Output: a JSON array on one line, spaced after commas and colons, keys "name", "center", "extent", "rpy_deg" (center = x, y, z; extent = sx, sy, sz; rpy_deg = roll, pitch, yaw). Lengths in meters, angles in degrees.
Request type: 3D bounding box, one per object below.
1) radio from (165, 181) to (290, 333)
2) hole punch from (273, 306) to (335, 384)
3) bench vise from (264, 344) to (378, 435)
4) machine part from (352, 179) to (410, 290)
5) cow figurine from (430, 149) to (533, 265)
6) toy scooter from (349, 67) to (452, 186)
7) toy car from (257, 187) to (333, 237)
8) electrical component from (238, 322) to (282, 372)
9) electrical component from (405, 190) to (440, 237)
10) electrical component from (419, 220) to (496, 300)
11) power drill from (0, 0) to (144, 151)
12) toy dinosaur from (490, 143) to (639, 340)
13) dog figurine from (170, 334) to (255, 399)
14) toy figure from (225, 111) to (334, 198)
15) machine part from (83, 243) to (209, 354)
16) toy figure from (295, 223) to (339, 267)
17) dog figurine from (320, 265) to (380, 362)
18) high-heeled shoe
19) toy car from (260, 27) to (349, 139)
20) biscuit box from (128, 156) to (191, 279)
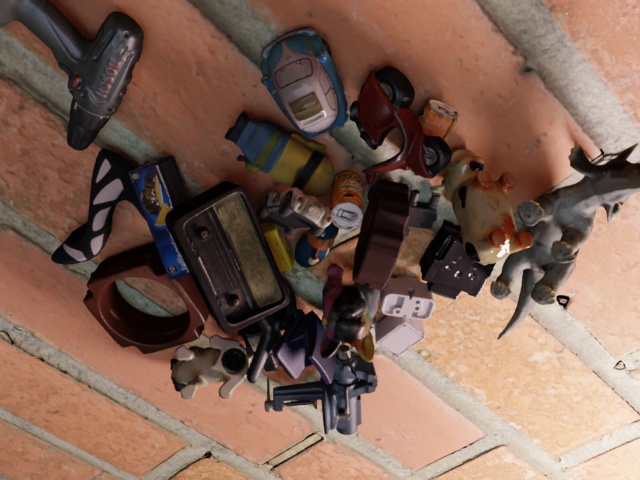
[{"name": "radio", "center": [-0.153, 0.031, 0.894], "extent": [0.131, 0.073, 0.229], "rpy_deg": [-28, 112, -18]}, {"name": "hole punch", "center": [-0.014, 0.208, 1.046], "extent": [0.092, 0.116, 0.142], "rpy_deg": [3, 140, 35]}, {"name": "bench vise", "center": [0.000, 0.324, 1.141], "extent": [0.241, 0.129, 0.223], "rpy_deg": [-4, 125, -3]}, {"name": "machine part", "center": [0.097, -0.010, 0.880], "extent": [0.056, 0.179, 0.179], "rpy_deg": [13, 124, -3]}, {"name": "cow figurine", "center": [0.242, -0.055, 0.837], "extent": [0.085, 0.195, 0.127], "rpy_deg": [0, 156, -22]}, {"name": "toy scooter", "center": [0.100, -0.156, 0.807], "extent": [0.135, 0.075, 0.184], "rpy_deg": [-34, 82, 35]}, {"name": "toy car", "center": [-0.043, -0.047, 0.860], "extent": [0.073, 0.202, 0.056], "rpy_deg": [32, 79, -21]}, {"name": "electrical component", "center": [-0.115, 0.215, 1.115], "extent": [0.075, 0.048, 0.119], "rpy_deg": [-15, 122, 14]}, {"name": "electrical component", "center": [0.172, -0.043, 0.937], "extent": [0.063, 0.021, 0.093], "rpy_deg": [9, 124, -3]}, {"name": "electrical component", "center": [0.249, 0.044, 0.972], "extent": [0.115, 0.058, 0.134], "rpy_deg": [18, 123, -6]}, {"name": "power drill", "center": [-0.384, -0.264, 0.786], "extent": [0.207, 0.086, 0.232], "rpy_deg": [40, 116, -17]}, {"name": "toy dinosaur", "center": [0.392, 0.000, 0.891], "extent": [0.131, 0.192, 0.404], "rpy_deg": [42, 148, 24]}, {"name": "dog figurine", "center": [-0.225, 0.261, 1.117], "extent": [0.172, 0.121, 0.190], "rpy_deg": [3, 168, -13]}, {"name": "toy figure", "center": [-0.062, -0.130, 0.852], "extent": [0.180, 0.089, 0.082], "rpy_deg": [30, 126, -19]}, {"name": "machine part", "center": [-0.327, 0.113, 1.037], "extent": [0.201, 0.087, 0.201], "rpy_deg": [-18, 120, 15]}, {"name": "toy figure", "center": [-0.003, -0.004, 0.929], "extent": [0.058, 0.064, 0.154], "rpy_deg": [-23, 163, -30]}, {"name": "dog figurine", "center": [0.050, 0.150, 0.960], "extent": [0.109, 0.219, 0.191], "rpy_deg": [7, 124, 3]}, {"name": "high-heeled shoe", "center": [-0.411, -0.052, 0.934], "extent": [0.249, 0.086, 0.145], "rpy_deg": [-25, 117, 13]}, {"name": "toy car", "center": [-0.022, -0.215, 0.785], "extent": [0.109, 0.103, 0.161], "rpy_deg": [-18, 120, 16]}, {"name": "biscuit box", "center": [-0.254, -0.035, 0.917], "extent": [0.059, 0.063, 0.202], "rpy_deg": [-11, 109, 14]}]
